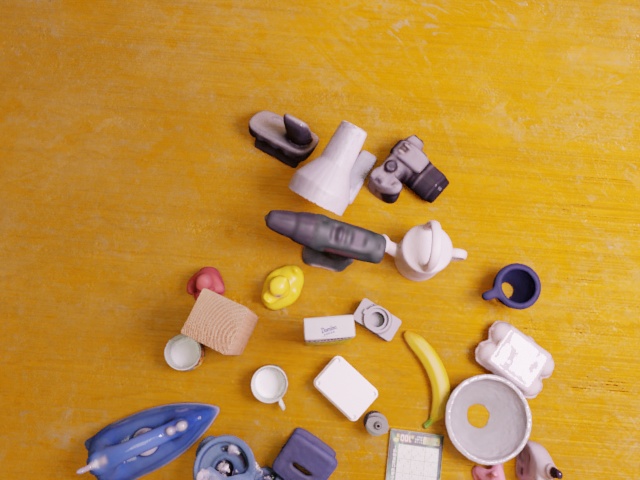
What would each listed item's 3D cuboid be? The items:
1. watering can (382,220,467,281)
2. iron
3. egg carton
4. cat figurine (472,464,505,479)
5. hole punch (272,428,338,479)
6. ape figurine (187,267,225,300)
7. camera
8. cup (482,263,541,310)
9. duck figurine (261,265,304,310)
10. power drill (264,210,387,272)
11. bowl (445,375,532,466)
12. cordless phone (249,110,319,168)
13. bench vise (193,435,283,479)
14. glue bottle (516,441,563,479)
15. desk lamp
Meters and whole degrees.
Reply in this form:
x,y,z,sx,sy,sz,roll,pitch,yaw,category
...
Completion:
x,y,z,sx,sy,sz,roll,pitch,yaw,category
0.200,0.021,1.125,0.173,0.194,0.101,-16,79,-4,watering can
-0.319,0.374,1.072,0.258,0.141,0.118,-24,80,-5,iron
0.390,0.238,1.147,0.150,0.069,0.107,36,80,6,egg carton
0.351,0.485,1.072,0.067,0.118,0.128,-26,80,-6,cat figurine
-0.028,0.429,1.091,0.108,0.091,0.101,32,80,6,hole punch
-0.230,0.088,1.157,0.077,0.092,0.076,21,79,4,ape figurine
0.193,-0.133,1.203,0.136,0.101,0.143,42,81,7,camera
0.375,0.103,1.161,0.118,0.095,0.091,-18,79,-4,cup
-0.077,0.093,1.161,0.077,0.086,0.104,41,81,7,duck figurine
0.010,0.004,1.118,0.229,0.208,0.076,12,79,2,power drill
0.320,0.347,1.121,0.167,0.075,0.167,0,79,-1,bowl
-0.077,-0.235,1.177,0.147,0.185,0.094,25,79,4,cordless phone
-0.139,0.425,1.025,0.207,0.220,0.121,14,79,2,bench vise
0.408,0.420,1.058,0.037,0.173,0.078,9,78,2,glue bottle
0.030,-0.138,1.144,0.118,0.213,0.203,29,80,5,desk lamp
